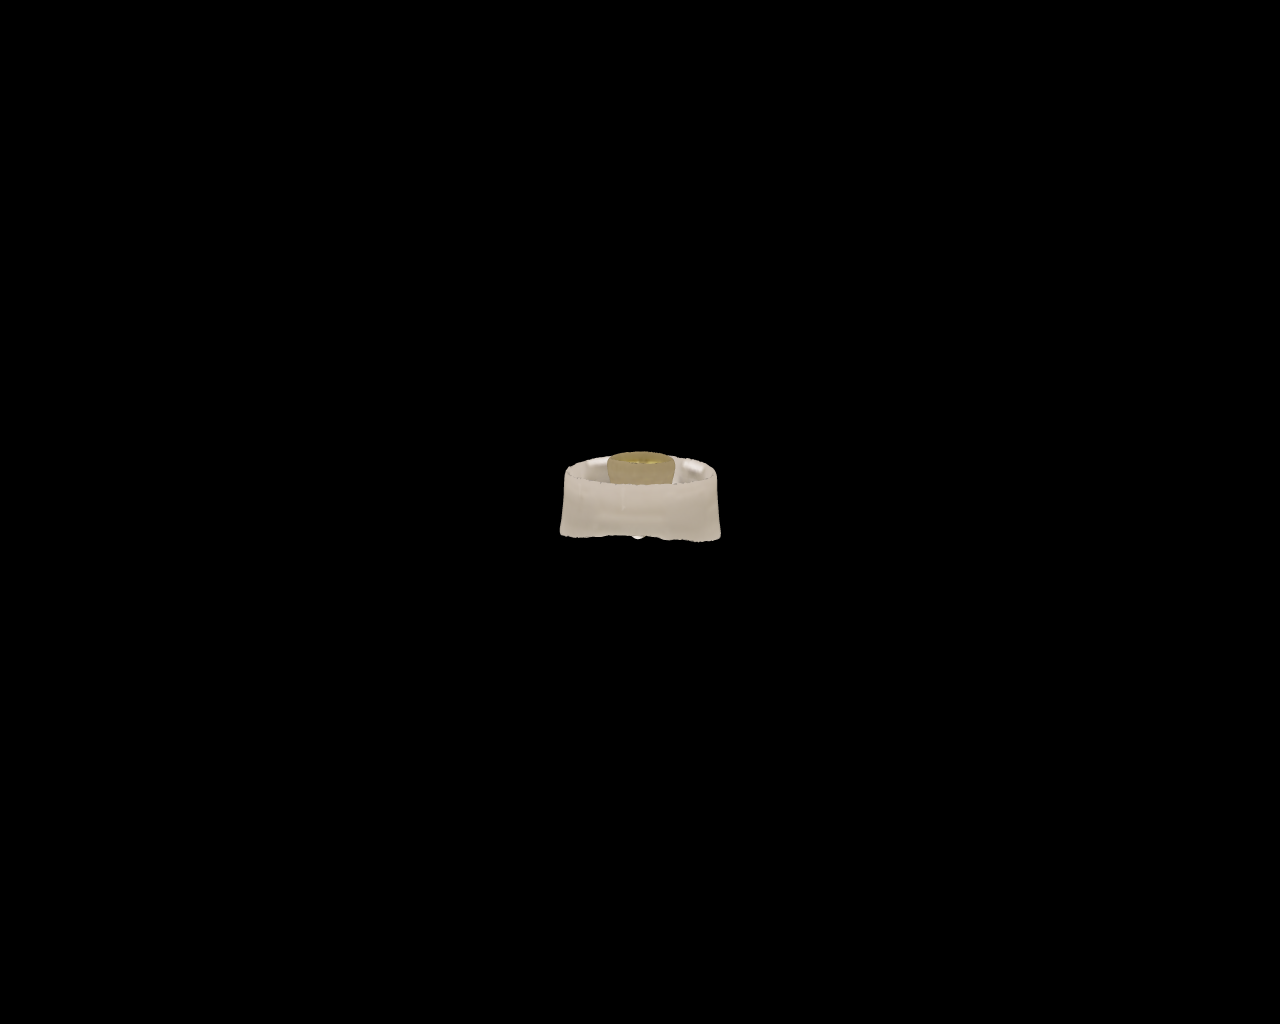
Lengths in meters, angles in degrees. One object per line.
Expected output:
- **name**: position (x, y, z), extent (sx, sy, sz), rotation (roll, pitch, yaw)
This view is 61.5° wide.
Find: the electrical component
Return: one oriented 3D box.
- **electrical component**: position (0.001, -0.003, 0.650), extent (0.099, 0.064, 0.099), rotation (0, 14, 0)
